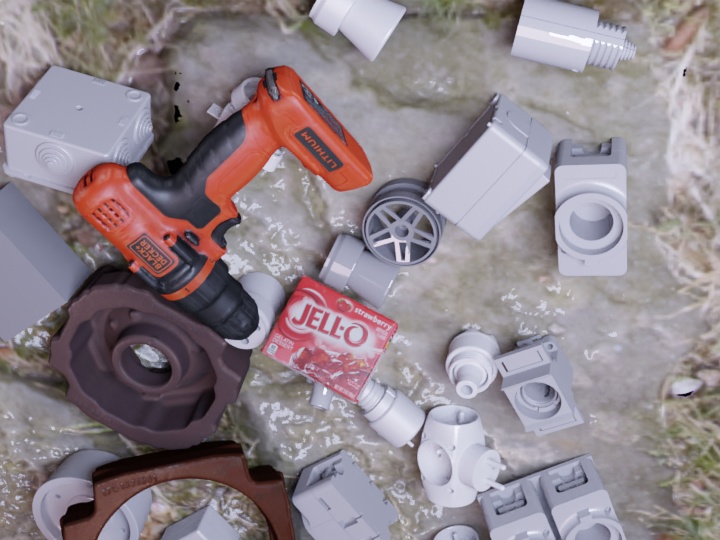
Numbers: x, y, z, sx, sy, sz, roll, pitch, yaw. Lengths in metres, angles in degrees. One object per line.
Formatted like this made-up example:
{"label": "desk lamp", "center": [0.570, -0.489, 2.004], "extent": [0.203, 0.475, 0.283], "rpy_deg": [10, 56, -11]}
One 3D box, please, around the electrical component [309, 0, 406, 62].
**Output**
{"label": "electrical component", "center": [-0.002, -0.180, 0.756], "extent": [0.055, 0.045, 0.045], "rpy_deg": [33, 122, -6]}

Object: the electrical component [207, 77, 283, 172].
{"label": "electrical component", "center": [-0.082, -0.112, 0.817], "extent": [0.066, 0.048, 0.055], "rpy_deg": [32, 130, -6]}

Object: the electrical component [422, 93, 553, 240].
{"label": "electrical component", "center": [0.093, -0.068, 0.788], "extent": [0.061, 0.061, 0.096], "rpy_deg": [36, 122, -9]}

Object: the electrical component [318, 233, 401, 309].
{"label": "electrical component", "center": [0.000, 0.000, 0.862], "extent": [0.055, 0.045, 0.045], "rpy_deg": [26, 123, -1]}

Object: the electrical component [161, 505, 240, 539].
{"label": "electrical component", "center": [-0.166, 0.282, 1.052], "extent": [0.066, 0.076, 0.047], "rpy_deg": [-32, 108, 28]}

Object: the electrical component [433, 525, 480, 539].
{"label": "electrical component", "center": [0.114, 0.278, 1.000], "extent": [0.079, 0.043, 0.077], "rpy_deg": [-10, 117, 10]}

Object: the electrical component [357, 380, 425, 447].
{"label": "electrical component", "center": [0.021, 0.119, 0.931], "extent": [0.078, 0.040, 0.040], "rpy_deg": [41, 121, -12]}

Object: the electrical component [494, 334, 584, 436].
{"label": "electrical component", "center": [0.146, 0.089, 0.868], "extent": [0.042, 0.063, 0.081], "rpy_deg": [-20, 113, 25]}

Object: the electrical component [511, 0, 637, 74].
{"label": "electrical component", "center": [0.147, -0.157, 0.733], "extent": [0.081, 0.043, 0.043], "rpy_deg": [15, 122, 5]}

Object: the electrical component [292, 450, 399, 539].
{"label": "electrical component", "center": [-0.016, 0.221, 0.994], "extent": [0.056, 0.050, 0.089], "rpy_deg": [-30, 109, 27]}

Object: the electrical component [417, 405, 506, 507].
{"label": "electrical component", "center": [0.092, 0.164, 0.916], "extent": [0.079, 0.044, 0.077], "rpy_deg": [17, 113, 43]}

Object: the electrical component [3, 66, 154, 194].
{"label": "electrical component", "center": [-0.215, -0.106, 0.823], "extent": [0.100, 0.099, 0.048], "rpy_deg": [17, 135, 4]}

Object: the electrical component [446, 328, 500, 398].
{"label": "electrical component", "center": [0.091, 0.080, 0.876], "extent": [0.043, 0.062, 0.043], "rpy_deg": [6, 121, 10]}

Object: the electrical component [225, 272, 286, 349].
{"label": "electrical component", "center": [-0.091, 0.034, 0.899], "extent": [0.045, 0.055, 0.045], "rpy_deg": [6, 121, 10]}

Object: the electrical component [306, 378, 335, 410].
{"label": "electrical component", "center": [-0.026, 0.086, 0.906], "extent": [0.048, 0.062, 0.048], "rpy_deg": [16, 165, 4]}

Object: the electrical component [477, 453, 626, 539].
{"label": "electrical component", "center": [0.187, 0.268, 0.948], "extent": [0.105, 0.060, 0.186], "rpy_deg": [-22, 114, 5]}

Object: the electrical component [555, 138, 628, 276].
{"label": "electrical component", "center": [0.170, -0.044, 0.787], "extent": [0.050, 0.055, 0.089], "rpy_deg": [0, 120, 14]}

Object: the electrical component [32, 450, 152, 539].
{"label": "electrical component", "center": [-0.256, 0.225, 1.051], "extent": [0.108, 0.060, 0.108], "rpy_deg": [6, 121, 11]}
